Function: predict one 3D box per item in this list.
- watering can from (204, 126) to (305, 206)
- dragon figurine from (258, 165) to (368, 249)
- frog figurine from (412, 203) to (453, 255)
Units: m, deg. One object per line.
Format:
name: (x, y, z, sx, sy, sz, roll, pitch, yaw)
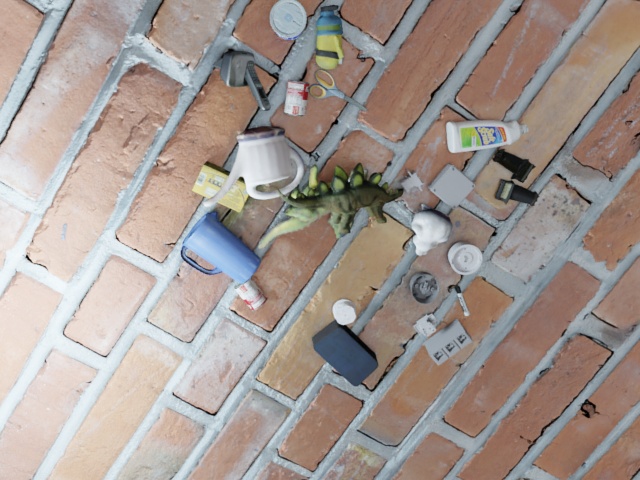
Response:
watering can: (-0.204, -0.229, 1.575, 0.350, 0.104, 0.222, -16, 102, -28)
dragon figurine: (0.005, -0.084, 1.672, 0.241, 0.124, 0.407, 33, 103, -20)
frog figurine: (0.357, -0.023, 1.695, 0.136, 0.124, 0.159, 23, 93, -29)
